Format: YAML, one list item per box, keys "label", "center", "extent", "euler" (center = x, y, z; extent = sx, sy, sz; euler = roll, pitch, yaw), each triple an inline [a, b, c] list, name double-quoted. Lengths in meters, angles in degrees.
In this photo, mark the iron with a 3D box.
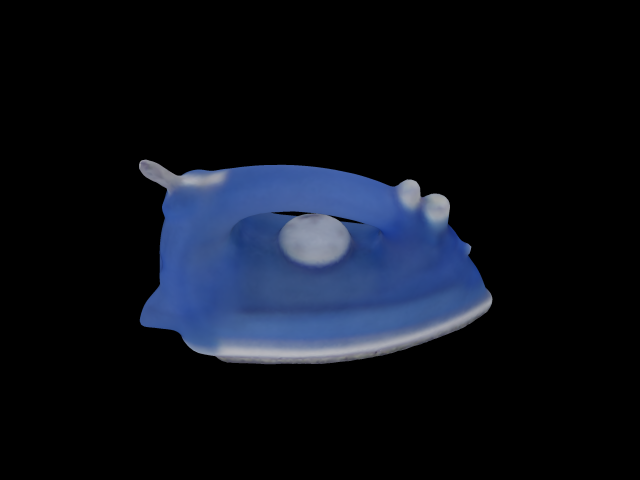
- label: "iron"
  center: [0.004, 0.001, 0.400]
  extent: [0.258, 0.141, 0.118]
  euler: [0, 46, 0]
